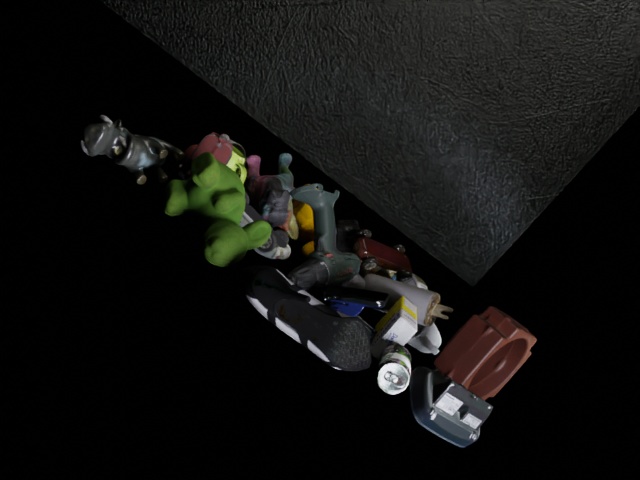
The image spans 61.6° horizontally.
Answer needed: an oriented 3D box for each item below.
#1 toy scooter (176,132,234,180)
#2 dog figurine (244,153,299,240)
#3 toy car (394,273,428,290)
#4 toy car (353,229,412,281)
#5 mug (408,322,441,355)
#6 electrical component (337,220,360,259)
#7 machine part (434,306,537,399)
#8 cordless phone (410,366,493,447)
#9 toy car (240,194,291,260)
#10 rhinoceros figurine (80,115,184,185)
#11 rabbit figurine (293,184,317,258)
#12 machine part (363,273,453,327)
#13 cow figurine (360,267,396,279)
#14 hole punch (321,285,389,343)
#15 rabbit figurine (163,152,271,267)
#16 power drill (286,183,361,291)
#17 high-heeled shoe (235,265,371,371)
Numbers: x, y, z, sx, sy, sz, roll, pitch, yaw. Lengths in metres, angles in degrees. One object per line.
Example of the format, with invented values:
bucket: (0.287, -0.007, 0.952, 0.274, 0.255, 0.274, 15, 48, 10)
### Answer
toy scooter: (-0.220, -0.156, 1.037, 0.075, 0.135, 0.184, 34, 11, -21)
dog figurine: (-0.107, -0.073, 1.163, 0.108, 0.191, 0.219, 0, 54, -15)
toy car: (0.238, 0.142, 1.457, 0.109, 0.103, 0.162, 31, 12, -34)
toy car: (0.147, 0.040, 1.250, 0.202, 0.053, 0.089, 21, 46, -46)
mug: (0.237, 0.215, 1.213, 0.107, 0.081, 0.110, 43, 2, -40)
electrical component: (0.066, 0.024, 1.299, 0.058, 0.134, 0.115, 1, 14, 3)
machine part: (0.340, 0.242, 1.119, 0.200, 0.201, 0.087, 27, 13, -49)
cordless phone: (0.192, 0.260, 0.935, 0.146, 0.088, 0.184, 34, 1, -24)
toy car: (-0.135, -0.033, 1.034, 0.202, 0.056, 0.073, 45, 16, 12)
rhinoceros figurine: (-0.308, -0.152, 0.888, 0.112, 0.073, 0.190, 43, 11, 10)
rabbit figurine: (-0.013, -0.024, 1.274, 0.173, 0.122, 0.162, 55, 2, -35)
machine part: (0.171, 0.130, 1.179, 0.244, 0.079, 0.079, 15, -3, 31)
cow figurine: (0.148, 0.093, 1.370, 0.127, 0.085, 0.195, 54, 13, -24)
hole punch: (0.059, 0.134, 0.977, 0.116, 0.092, 0.142, 12, 8, 12)
rabbit figurine: (-0.159, -0.021, 0.845, 0.159, 0.121, 0.170, 37, 27, -50)
power drill: (-0.002, -0.003, 1.055, 0.232, 0.086, 0.207, 7, 65, -56)
high-heeled shoe: (-0.025, 0.124, 0.815, 0.145, 0.086, 0.248, 9, -33, 41)
